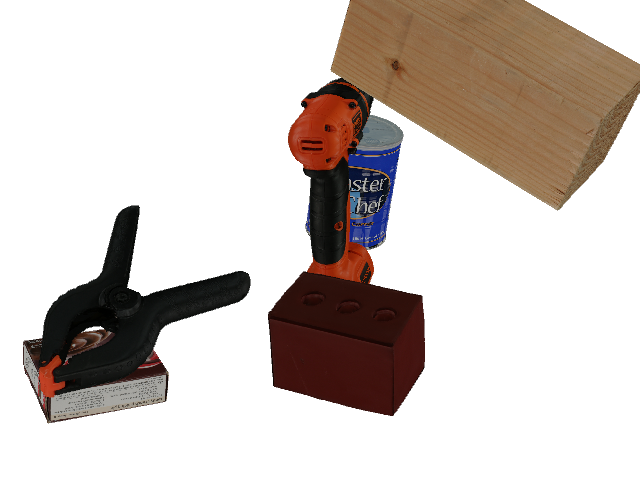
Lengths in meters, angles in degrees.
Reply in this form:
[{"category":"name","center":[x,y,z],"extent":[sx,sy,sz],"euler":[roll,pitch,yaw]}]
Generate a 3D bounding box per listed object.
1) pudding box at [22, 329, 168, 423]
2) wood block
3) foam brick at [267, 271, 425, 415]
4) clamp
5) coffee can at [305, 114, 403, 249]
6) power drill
[{"category":"pudding box","center":[-0.206,0.120,0.974],"extent":[0.113,0.039,0.090],"euler":[-9,28,-26]},{"category":"wood block","center":[0.122,-0.126,0.795],"extent":[0.206,0.091,0.090],"euler":[34,46,17]},{"category":"foam brick","center":[0.016,0.058,0.613],"extent":[0.078,0.051,0.052],"euler":[11,31,21]},{"category":"clamp","center":[-0.148,0.042,0.777],"extent":[0.120,0.039,0.171],"euler":[34,50,26]},{"category":"coffee can","center":[0.040,-0.073,1.302],"extent":[0.102,0.140,0.103],"euler":[6,28,-3]},{"category":"power drill","center":[0.015,-0.047,0.959],"extent":[0.057,0.188,0.184],"euler":[2,22,15]}]
